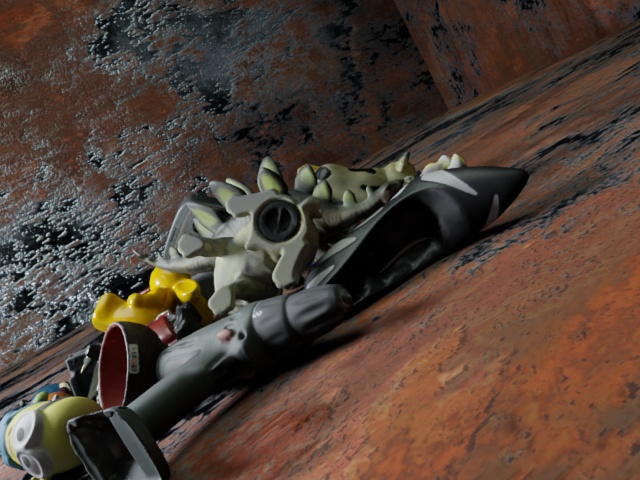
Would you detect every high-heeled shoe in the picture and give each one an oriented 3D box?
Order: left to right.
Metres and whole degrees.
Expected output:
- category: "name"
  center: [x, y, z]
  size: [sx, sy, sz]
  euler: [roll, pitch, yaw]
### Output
- category: "high-heeled shoe"
  center: [0.090, 0.002, 0.548]
  size: [0.249, 0.086, 0.145]
  euler: [-30, 10, 30]

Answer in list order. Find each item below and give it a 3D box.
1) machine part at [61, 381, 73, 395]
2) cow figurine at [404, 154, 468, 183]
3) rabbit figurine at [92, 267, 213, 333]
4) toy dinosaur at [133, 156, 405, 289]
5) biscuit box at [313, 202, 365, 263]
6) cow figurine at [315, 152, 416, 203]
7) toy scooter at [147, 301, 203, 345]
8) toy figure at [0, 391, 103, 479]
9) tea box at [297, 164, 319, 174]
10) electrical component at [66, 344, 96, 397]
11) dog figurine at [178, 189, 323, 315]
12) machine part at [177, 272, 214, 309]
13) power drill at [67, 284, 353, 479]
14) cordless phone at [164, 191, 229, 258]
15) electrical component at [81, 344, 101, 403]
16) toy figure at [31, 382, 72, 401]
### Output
- category: "machine part"
  center: [-0.380, 0.227, 0.906]
  size: [0.084, 0.039, 0.139]
  euler: [-15, 10, 29]
- category: "cow figurine"
  center: [0.167, -0.073, 0.794]
  size: [0.098, 0.068, 0.167]
  euler: [-35, 7, 2]
- category: "rabbit figurine"
  center: [-0.262, 0.101, 0.882]
  size: [0.163, 0.121, 0.173]
  euler: [-3, 39, 19]
- category: "toy dinosaur"
  center: [-0.092, -0.004, 0.788]
  size: [0.472, 0.198, 0.105]
  euler: [-23, 7, 27]
- category: "biscuit box"
  center: [-0.002, -0.003, 0.879]
  size: [0.203, 0.059, 0.063]
  euler: [-21, 41, 51]
- category: "cow figurine"
  center: [0.082, -0.086, 0.897]
  size: [0.195, 0.127, 0.085]
  euler: [8, -18, 6]
- category: "toy scooter"
  center: [-0.219, 0.147, 0.726]
  size: [0.135, 0.075, 0.184]
  euler: [-37, 11, -11]
- category: "toy figure"
  center: [-0.302, 0.212, 0.594]
  size: [0.180, 0.082, 0.089]
  euler: [-24, 12, 48]
- category: "tea box"
  center: [0.042, -0.091, 1.001]
  size: [0.170, 0.068, 0.098]
  euler: [11, 15, 3]
- category: "electrical component"
  center: [-0.346, 0.201, 0.803]
  size: [0.048, 0.074, 0.119]
  euler: [-20, -1, -24]
- category: "dog figurine"
  center: [-0.058, 0.030, 0.648]
  size: [0.172, 0.121, 0.190]
  euler: [-23, -19, 3]
- category: "machine part"
  center: [-0.248, 0.118, 0.987]
  size: [0.243, 0.079, 0.079]
  euler: [-32, 8, -15]
- category: "power drill"
  center: [-0.099, 0.118, 0.472]
  size: [0.232, 0.086, 0.207]
  euler: [-25, 13, 36]
- category: "cordless phone"
  center: [-0.170, 0.013, 0.940]
  size: [0.146, 0.184, 0.089]
  euler: [-62, -7, 30]
- category: "electrical component"
  center: [-0.285, 0.183, 0.686]
  size: [0.078, 0.045, 0.102]
  euler: [-40, 40, 51]
- category: "toy figure"
  center: [-0.378, 0.239, 0.762]
  size: [0.058, 0.064, 0.154]
  euler: [9, -6, -28]
